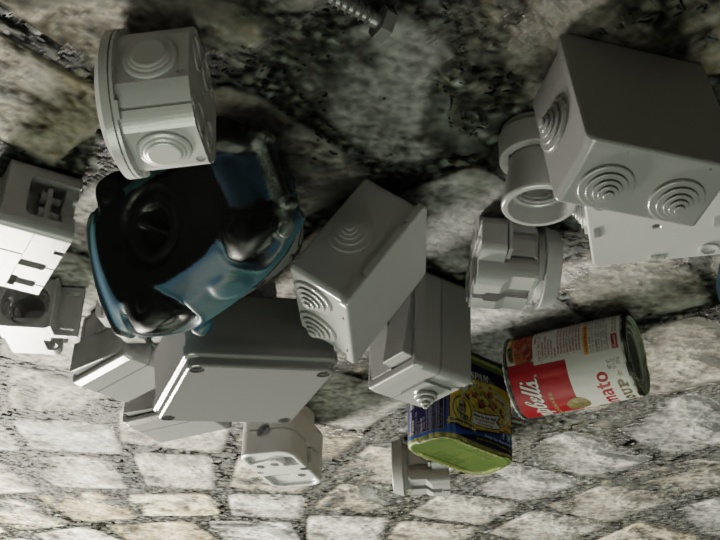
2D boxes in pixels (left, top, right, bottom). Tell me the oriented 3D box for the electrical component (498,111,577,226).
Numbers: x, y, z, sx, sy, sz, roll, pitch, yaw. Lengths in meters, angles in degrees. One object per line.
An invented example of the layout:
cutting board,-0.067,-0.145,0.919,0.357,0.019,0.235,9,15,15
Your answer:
electrical component,0.106,-0.061,0.642,0.045,0.055,0.045,1,150,1

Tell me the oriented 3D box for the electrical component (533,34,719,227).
electrical component,0.145,-0.074,0.577,0.100,0.099,0.048,10,136,-13

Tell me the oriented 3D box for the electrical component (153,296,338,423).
electrical component,-0.085,0.065,0.773,0.109,0.056,0.108,4,150,-22

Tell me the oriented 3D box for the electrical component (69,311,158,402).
electrical component,-0.180,0.057,0.851,0.061,0.061,0.096,27,141,-35

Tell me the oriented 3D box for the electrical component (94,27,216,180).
electrical component,-0.109,-0.091,0.579,0.051,0.080,0.080,-6,149,3

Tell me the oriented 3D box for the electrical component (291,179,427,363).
electrical component,0.000,0.000,0.713,0.048,0.099,0.099,31,156,19

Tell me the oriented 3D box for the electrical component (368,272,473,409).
electrical component,0.042,0.057,0.806,0.061,0.096,0.062,21,145,-28

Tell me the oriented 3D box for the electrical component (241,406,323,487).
electrical component,-0.073,0.165,1.033,0.054,0.059,0.095,-8,148,16

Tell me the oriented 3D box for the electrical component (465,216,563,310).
electrical component,0.106,-0.003,0.740,0.057,0.058,0.078,5,150,-1

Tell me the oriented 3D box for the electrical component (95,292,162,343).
electrical component,-0.159,0.018,0.789,0.078,0.058,0.057,-2,152,7

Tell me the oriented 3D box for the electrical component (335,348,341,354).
electrical component,-0.029,0.046,0.843,0.043,0.043,0.081,3,150,-3

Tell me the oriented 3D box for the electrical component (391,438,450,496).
electrical component,0.061,0.198,1.087,0.057,0.058,0.078,-3,150,4

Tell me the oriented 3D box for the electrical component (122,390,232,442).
electrical component,-0.153,0.105,0.932,0.096,0.061,0.061,-15,146,27

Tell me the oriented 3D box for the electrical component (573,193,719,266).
electrical component,0.183,-0.046,0.670,0.100,0.048,0.099,-6,148,14

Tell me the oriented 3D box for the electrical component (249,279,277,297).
electrical component,-0.092,0.026,0.811,0.045,0.045,0.055,12,148,-18

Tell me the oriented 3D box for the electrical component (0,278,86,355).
electrical component,-0.257,0.037,0.842,0.081,0.042,0.063,4,153,-3

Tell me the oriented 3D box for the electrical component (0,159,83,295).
electrical component,-0.229,-0.028,0.719,0.056,0.050,0.089,16,146,-25
